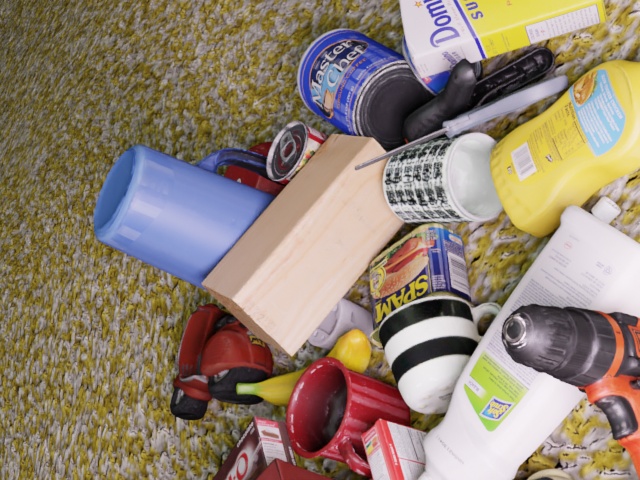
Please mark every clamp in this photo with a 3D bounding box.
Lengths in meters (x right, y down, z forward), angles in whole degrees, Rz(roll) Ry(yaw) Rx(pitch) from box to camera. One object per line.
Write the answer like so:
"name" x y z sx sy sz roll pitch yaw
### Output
"clamp" 0.126 -0.127 0.998 0.172 0.120 0.039 -37 66 42

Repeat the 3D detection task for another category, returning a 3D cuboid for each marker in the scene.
"marker" 0.200 0.014 0.882 0.121 0.020 0.020 -51 36 23

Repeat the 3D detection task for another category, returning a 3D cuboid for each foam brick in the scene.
"foam brick" -0.016 0.224 0.873 0.051 0.078 0.053 -48 34 22

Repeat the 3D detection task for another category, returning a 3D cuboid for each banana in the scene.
"banana" -0.001 0.132 1.047 0.198 0.069 0.037 -32 59 44

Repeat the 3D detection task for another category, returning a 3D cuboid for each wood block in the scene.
"wood block" -0.007 0.002 1.052 0.206 0.090 0.091 -49 24 -12

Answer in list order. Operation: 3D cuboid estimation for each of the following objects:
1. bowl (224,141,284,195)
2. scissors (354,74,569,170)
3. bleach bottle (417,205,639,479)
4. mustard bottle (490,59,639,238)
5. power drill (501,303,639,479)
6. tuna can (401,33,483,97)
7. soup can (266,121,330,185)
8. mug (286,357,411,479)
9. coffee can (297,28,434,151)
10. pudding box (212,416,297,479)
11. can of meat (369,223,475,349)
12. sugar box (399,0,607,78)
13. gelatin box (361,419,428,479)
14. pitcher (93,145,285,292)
"bowl" -0.076 -0.057 1.284 0.162 0.055 0.162 -33 45 40
"scissors" 0.132 -0.104 0.925 0.016 0.201 0.096 67 163 -4
"bleach bottle" 0.154 0.099 0.814 0.251 0.068 0.103 -52 35 4
"mustard bottle" 0.227 -0.090 0.871 0.192 0.058 0.096 -41 41 34
"power drill" 0.198 0.132 0.680 0.057 0.184 0.187 -35 54 39
"tuna can" 0.122 -0.181 1.052 0.034 0.086 0.086 -34 44 36
"soup can" 0.003 -0.077 1.140 0.069 0.102 0.068 -32 46 41
"mug" 0.032 0.169 0.966 0.093 0.081 0.117 -54 34 18
"coffee can" 0.050 -0.157 1.123 0.103 0.102 0.140 -60 34 9
"pudding box" -0.061 0.230 0.962 0.114 0.039 0.090 -56 33 27
"can of meat" 0.091 0.045 0.984 0.102 0.057 0.084 -37 41 38
"sugar box" 0.162 -0.219 0.975 0.176 0.048 0.093 -15 64 13
"gelatin box" 0.082 0.192 0.875 0.030 0.089 0.073 -49 37 29
"pitcher" -0.107 -0.017 1.132 0.145 0.242 0.149 -56 28 19
